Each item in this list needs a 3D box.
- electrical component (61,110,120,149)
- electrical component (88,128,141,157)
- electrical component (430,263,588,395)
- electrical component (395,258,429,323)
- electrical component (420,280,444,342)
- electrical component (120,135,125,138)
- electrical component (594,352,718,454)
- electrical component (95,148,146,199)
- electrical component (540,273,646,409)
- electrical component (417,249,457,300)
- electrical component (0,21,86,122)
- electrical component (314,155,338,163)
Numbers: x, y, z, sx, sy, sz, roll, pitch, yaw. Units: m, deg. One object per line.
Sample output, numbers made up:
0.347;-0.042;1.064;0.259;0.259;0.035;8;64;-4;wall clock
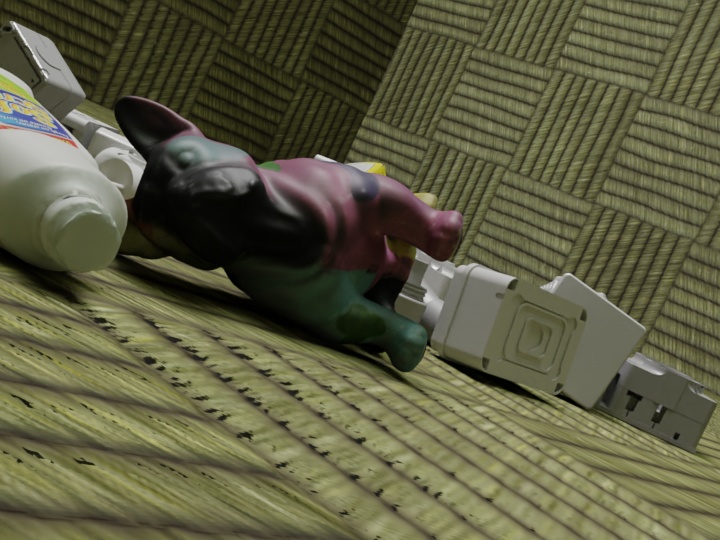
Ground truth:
-0.255;-0.113;0.927;0.056;0.050;0.089;25;4;4;electrical component
-0.195;-0.080;0.881;0.066;0.047;0.076;24;7;-13;electrical component
0.118;0.047;0.851;0.113;0.078;0.057;21;-2;-43;electrical component
0.033;0.019;0.839;0.048;0.062;0.048;24;4;-2;electrical component
0.058;0.039;0.904;0.044;0.044;0.065;21;10;-41;electrical component
-0.188;-0.089;0.980;0.050;0.055;0.089;26;4;21;electrical component
0.240;0.101;1.042;0.186;0.060;0.105;25;4;4;electrical component
-0.169;-0.060;0.788;0.077;0.044;0.079;27;4;24;electrical component
0.190;0.062;0.962;0.100;0.099;0.048;36;0;-1;electrical component
0.071;0.015;1.141;0.105;0.060;0.186;22;5;-34;electrical component
-0.265;-0.129;0.812;0.061;0.096;0.061;56;13;15;electrical component
-0.020;-0.045;1.040;0.056;0.108;0.109;23;3;21;electrical component
